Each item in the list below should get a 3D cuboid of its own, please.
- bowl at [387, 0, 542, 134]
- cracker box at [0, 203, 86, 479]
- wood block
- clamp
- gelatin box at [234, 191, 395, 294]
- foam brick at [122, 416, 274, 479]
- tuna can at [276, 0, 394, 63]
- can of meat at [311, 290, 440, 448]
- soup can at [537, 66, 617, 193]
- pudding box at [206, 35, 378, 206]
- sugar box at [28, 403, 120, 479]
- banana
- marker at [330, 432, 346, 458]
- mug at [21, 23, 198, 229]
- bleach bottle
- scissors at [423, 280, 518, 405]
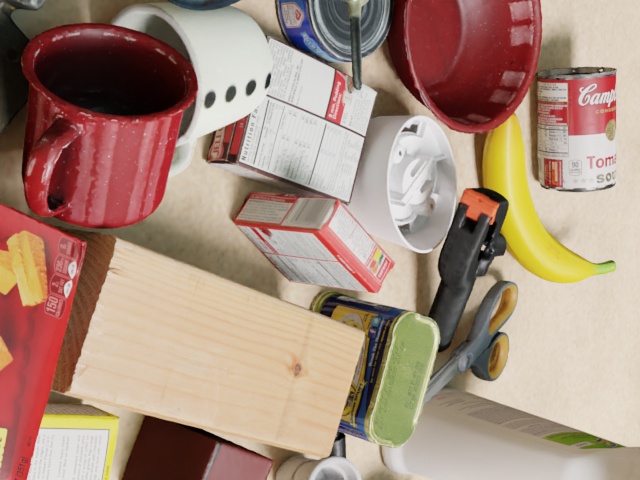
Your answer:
[{"bbox_3d":[0.101,-0.163,0.818,0.161,0.055,0.162,-8,102,-42],"label":"bowl"},{"bbox_3d":[-0.228,0.039,0.497,0.213,0.072,0.164,28,61,-36],"label":"cracker box"},{"bbox_3d":[-0.080,0.067,0.664,0.205,0.090,0.091,25,79,-42],"label":"wood block"},{"bbox_3d":[0.112,0.020,0.827,0.120,0.039,0.171,-64,162,-15],"label":"clamp"},{"bbox_3d":[-0.005,0.001,0.723,0.073,0.089,0.030,47,63,-37],"label":"gelatin box"},{"bbox_3d":[-0.080,0.149,0.685,0.051,0.078,0.053,30,78,-42],"label":"foam brick"},{"bbox_3d":[0.012,-0.167,0.750,0.085,0.034,0.086,-8,102,-42],"label":"tuna can"},{"bbox_3d":[0.032,0.093,0.775,0.057,0.084,0.102,21,82,-43],"label":"can of meat"},{"bbox_3d":[0.225,-0.098,0.935,0.068,0.069,0.102,-15,108,-40],"label":"soup can"},{"bbox_3d":[-0.017,-0.080,0.734,0.113,0.039,0.090,18,85,-41],"label":"pudding box"},{"bbox_3d":[-0.203,0.136,0.592,0.175,0.048,0.093,12,88,-39],"label":"sugar box"},{"bbox_3d":[0.182,-0.023,0.918,0.069,0.037,0.197,-42,119,-3],"label":"banana"},{"bbox_3d":[0.015,0.202,0.821,0.020,0.020,0.121,-18,108,-40],"label":"marker"},{"bbox_3d":[-0.123,-0.054,0.578,0.117,0.093,0.082,-61,172,-52],"label":"mug"},{"bbox_3d":[0.170,0.169,0.799,0.102,0.251,0.068,-2,97,-43],"label":"bleach bottle"},{"bbox_3d":[0.119,0.108,0.872,0.201,0.016,0.096,-47,139,-43],"label":"scissors"}]
